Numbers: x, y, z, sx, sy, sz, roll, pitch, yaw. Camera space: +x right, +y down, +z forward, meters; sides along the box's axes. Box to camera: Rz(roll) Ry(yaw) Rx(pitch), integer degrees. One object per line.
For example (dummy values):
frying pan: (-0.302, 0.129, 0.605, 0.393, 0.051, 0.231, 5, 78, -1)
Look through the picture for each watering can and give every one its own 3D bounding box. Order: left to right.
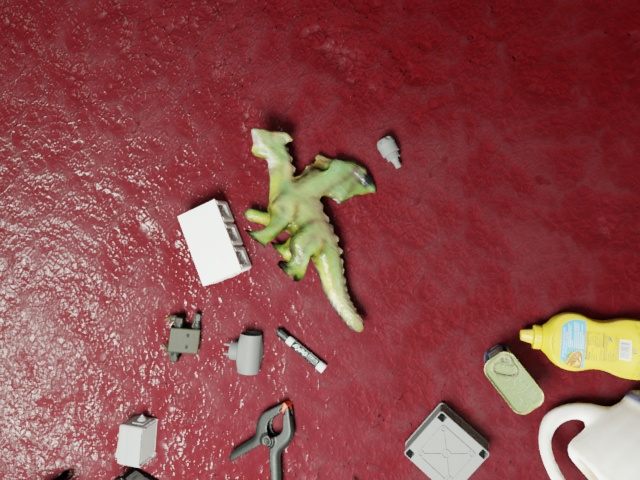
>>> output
watering can: (0.502, 0.374, 0.764, 0.225, 0.102, 0.354, -38, 48, -4)

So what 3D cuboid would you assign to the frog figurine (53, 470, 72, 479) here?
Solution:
frog figurine: (-0.541, 0.594, 1.086, 0.136, 0.124, 0.159, -15, 95, 47)

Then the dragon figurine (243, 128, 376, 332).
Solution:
dragon figurine: (0.003, -0.049, 0.975, 0.411, 0.122, 0.243, 44, 91, 2)
